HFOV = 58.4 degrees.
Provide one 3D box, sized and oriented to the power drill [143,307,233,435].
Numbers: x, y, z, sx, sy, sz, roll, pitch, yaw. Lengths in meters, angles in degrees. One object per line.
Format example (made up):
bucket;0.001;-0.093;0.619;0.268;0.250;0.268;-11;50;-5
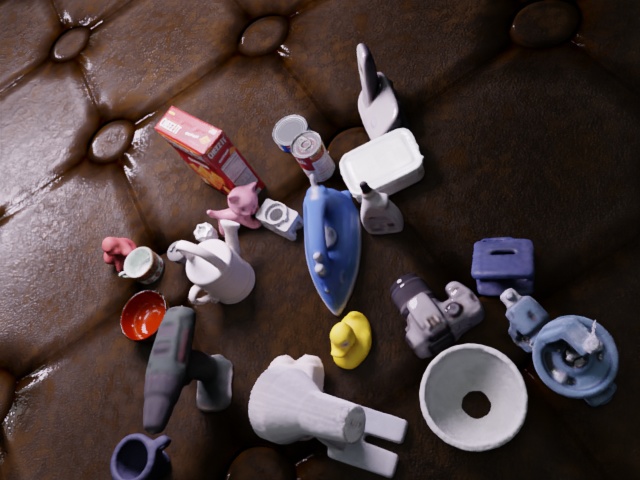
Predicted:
power drill;-0.238;0.246;1.036;0.075;0.209;0.229;-12;61;16

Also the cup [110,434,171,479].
cup;-0.309;0.401;1.052;0.118;0.095;0.091;-36;57;1

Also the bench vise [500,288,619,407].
bench vise;0.345;0.151;0.854;0.206;0.220;0.121;27;77;30

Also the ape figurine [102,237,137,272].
ape figurine;-0.462;0.023;1.305;0.077;0.092;0.076;6;67;24

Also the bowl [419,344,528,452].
bowl;0.248;0.257;0.923;0.167;0.075;0.167;-9;62;17

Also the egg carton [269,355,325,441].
egg carton;-0.046;0.282;1.027;0.107;0.070;0.150;-6;63;18

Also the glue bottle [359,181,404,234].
glue bottle;0.105;-0.064;1.083;0.078;0.173;0.037;-4;63;20

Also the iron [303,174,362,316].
iron;0.010;0.004;1.104;0.118;0.142;0.258;-11;61;16

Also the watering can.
watering can;-0.213;0.042;1.139;0.100;0.194;0.173;-3;64;20

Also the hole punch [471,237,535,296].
hole punch;0.317;0.039;0.998;0.108;0.091;0.101;-3;64;20

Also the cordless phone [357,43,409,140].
cordless phone;0.114;-0.306;1.196;0.094;0.185;0.147;-25;58;8

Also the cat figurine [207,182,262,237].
cat figurine;-0.180;-0.071;1.229;0.127;0.118;0.067;-21;59;10

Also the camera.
camera;0.193;0.113;1.003;0.143;0.101;0.136;-35;57;2

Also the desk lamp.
desk lamp;0.015;0.288;0.915;0.202;0.214;0.118;9;68;25

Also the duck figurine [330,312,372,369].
duck figurine;0.048;0.174;1.036;0.077;0.086;0.104;10;69;25
